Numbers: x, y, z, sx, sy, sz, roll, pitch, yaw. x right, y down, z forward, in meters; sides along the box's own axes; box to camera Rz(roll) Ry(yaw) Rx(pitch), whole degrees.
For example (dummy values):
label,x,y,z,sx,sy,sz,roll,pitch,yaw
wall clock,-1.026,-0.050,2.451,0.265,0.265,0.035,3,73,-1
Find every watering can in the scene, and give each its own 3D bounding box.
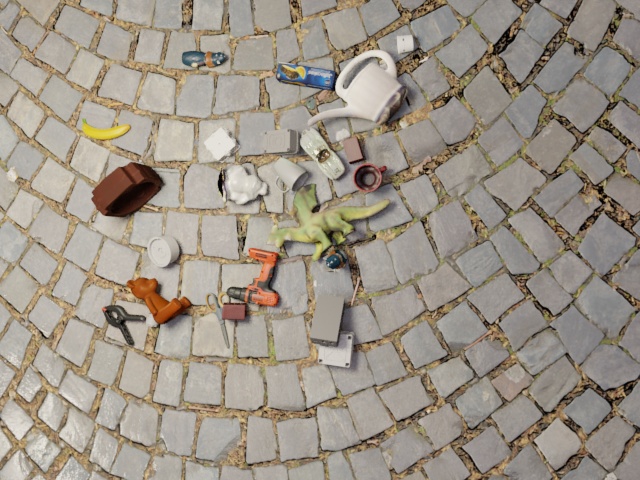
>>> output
label,x,y,z,sx,sy,sz,roll,pitch,yaw
watering can,0.138,-0.455,1.677,0.225,0.103,0.348,39,89,7

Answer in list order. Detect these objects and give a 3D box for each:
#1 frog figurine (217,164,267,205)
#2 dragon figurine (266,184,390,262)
label,x,y,z,sx,sy,sz,roll,pitch,yaw
frog figurine,-0.265,-0.191,1.762,0.160,0.121,0.138,-5,79,-26
dragon figurine,0.005,-0.086,1.708,0.411,0.121,0.245,-37,76,-2
